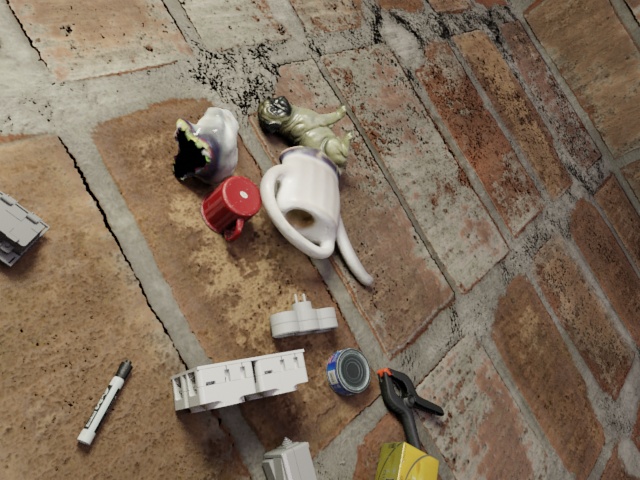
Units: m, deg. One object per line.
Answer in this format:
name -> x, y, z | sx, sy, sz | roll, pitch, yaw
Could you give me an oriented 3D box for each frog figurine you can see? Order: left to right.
frog figurine -> -0.188, -0.181, 0.963 | 0.162, 0.123, 0.135 | -39, 128, -51

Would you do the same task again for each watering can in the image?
watering can -> 0.003, -0.053, 1.057 | 0.343, 0.103, 0.230 | 37, 44, -40
